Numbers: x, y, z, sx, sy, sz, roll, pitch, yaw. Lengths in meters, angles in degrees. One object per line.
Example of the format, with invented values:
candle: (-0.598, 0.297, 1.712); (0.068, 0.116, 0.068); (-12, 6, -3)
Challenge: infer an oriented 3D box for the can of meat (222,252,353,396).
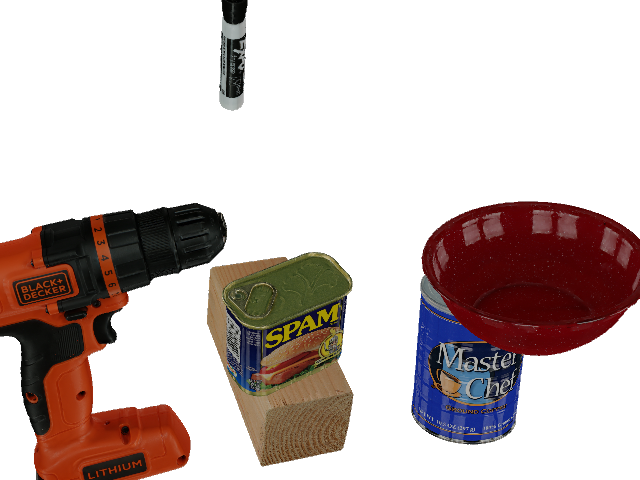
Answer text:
can of meat: (-0.028, 0.069, 0.859); (0.101, 0.084, 0.057); (-21, 46, -26)

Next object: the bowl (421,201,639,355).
bowl: (0.154, 0.034, 0.771); (0.162, 0.055, 0.162); (-3, 32, 2)

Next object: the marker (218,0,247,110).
marker: (-0.064, -0.140, 0.778); (0.020, 0.020, 0.121); (0, -32, -6)

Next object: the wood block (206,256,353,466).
wood block: (-0.047, 0.121, 1.112); (0.090, 0.090, 0.206); (-8, 42, -18)

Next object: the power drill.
power drill: (-0.140, 0.071, 0.706); (0.184, 0.187, 0.057); (-12, 27, -6)

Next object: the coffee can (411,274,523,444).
coffee can: (0.141, 0.106, 1.011); (0.103, 0.140, 0.103); (1, 25, -1)
